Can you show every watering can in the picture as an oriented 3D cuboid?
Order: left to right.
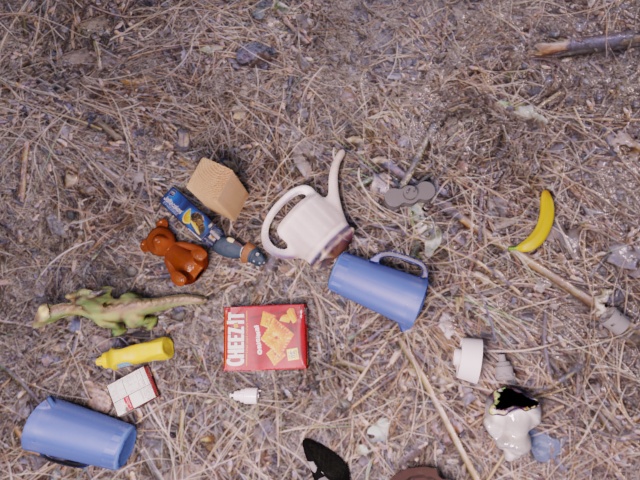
[{"bbox_3d":[0.004,-0.070,1.384,0.226,0.103,0.349,44,83,11],"label":"watering can"}]

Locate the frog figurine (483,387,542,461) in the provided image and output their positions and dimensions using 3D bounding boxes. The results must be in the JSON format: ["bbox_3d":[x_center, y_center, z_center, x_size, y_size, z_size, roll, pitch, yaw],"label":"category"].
[{"bbox_3d":[0.468,0.443,1.245,0.138,0.124,0.157,-18,113,-9],"label":"frog figurine"}]

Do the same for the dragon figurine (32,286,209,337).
[{"bbox_3d":[-0.512,0.164,1.297,0.410,0.239,0.124,-13,73,3],"label":"dragon figurine"}]
